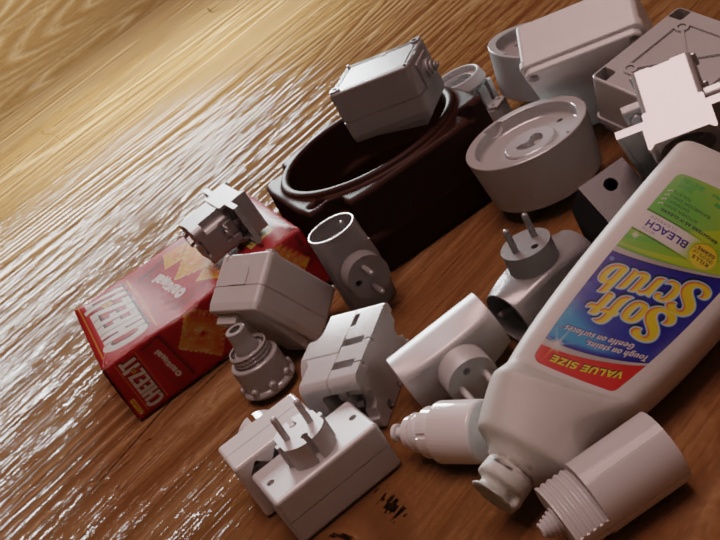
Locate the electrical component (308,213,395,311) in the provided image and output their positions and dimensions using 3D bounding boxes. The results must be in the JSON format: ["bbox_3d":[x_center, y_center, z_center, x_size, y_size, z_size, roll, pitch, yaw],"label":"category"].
[{"bbox_3d":[0.000,0.000,0.885,0.043,0.077,0.079,-35,25,-10],"label":"electrical component"}]

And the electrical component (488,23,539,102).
[{"bbox_3d":[0.184,-0.202,1.063,0.108,0.060,0.108,-10,29,6],"label":"electrical component"}]

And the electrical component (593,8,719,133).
[{"bbox_3d":[0.261,-0.145,0.853,0.109,0.056,0.109,-39,45,-16],"label":"electrical component"}]

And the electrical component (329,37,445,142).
[{"bbox_3d":[0.032,-0.160,0.961,0.096,0.061,0.061,-16,28,28],"label":"electrical component"}]

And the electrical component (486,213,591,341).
[{"bbox_3d":[0.123,-0.003,0.751,0.077,0.079,0.043,-40,28,-18],"label":"electrical component"}]

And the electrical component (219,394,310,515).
[{"bbox_3d":[-0.063,0.123,0.764,0.066,0.047,0.077,-37,26,-12],"label":"electrical component"}]

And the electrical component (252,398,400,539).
[{"bbox_3d":[-0.031,0.118,0.704,0.083,0.075,0.047,-37,26,-13],"label":"electrical component"}]

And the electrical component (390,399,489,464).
[{"bbox_3d":[0.053,0.103,0.681,0.078,0.040,0.040,-8,33,40],"label":"electrical component"}]

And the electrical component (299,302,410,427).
[{"bbox_3d":[-0.005,0.073,0.788,0.056,0.050,0.089,-16,29,28],"label":"electrical component"}]

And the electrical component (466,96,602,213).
[{"bbox_3d":[0.151,-0.091,0.906,0.108,0.060,0.108,-25,26,13],"label":"electrical component"}]

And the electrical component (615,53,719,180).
[{"bbox_3d":[0.226,-0.092,0.736,0.079,0.121,0.063,-20,63,22],"label":"electrical component"}]

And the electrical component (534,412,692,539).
[{"bbox_3d":[0.129,0.116,0.570,0.081,0.043,0.043,-34,25,-5],"label":"electrical component"}]

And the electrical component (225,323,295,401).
[{"bbox_3d":[-0.085,0.071,0.866,0.048,0.062,0.048,-25,26,13],"label":"electrical component"}]

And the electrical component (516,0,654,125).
[{"bbox_3d":[0.208,-0.183,0.947,0.109,0.109,0.056,-18,58,25],"label":"electrical component"}]

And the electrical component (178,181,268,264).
[{"bbox_3d":[-0.126,-0.041,0.972,0.064,0.042,0.081,-42,29,-12],"label":"electrical component"}]

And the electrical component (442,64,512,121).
[{"bbox_3d":[0.111,-0.174,1.107,0.078,0.057,0.058,-5,35,43],"label":"electrical component"}]

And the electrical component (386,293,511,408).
[{"bbox_3d":[0.068,0.064,0.732,0.077,0.043,0.079,-38,36,-1],"label":"electrical component"}]

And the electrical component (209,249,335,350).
[{"bbox_3d":[-0.070,0.030,0.905,0.062,0.096,0.061,-5,63,43],"label":"electrical component"}]
